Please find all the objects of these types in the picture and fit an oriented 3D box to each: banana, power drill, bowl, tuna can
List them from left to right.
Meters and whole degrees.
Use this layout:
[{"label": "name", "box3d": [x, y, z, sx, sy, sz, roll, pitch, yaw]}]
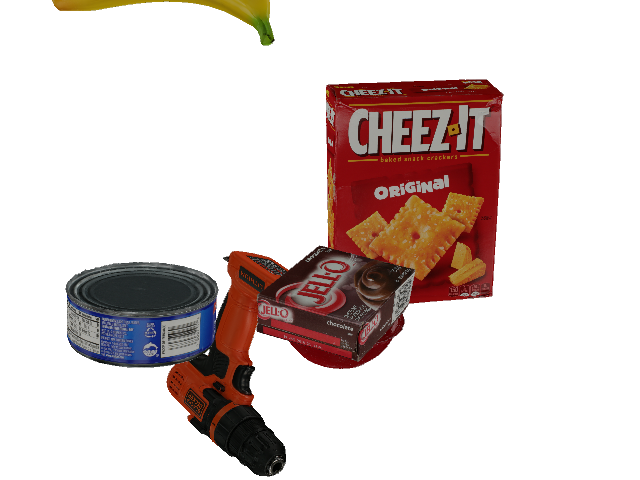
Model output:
[{"label": "tuna can", "box3d": [-0.102, 0.041, 0.610, 0.086, 0.034, 0.086, 3, 17, -1]}, {"label": "banana", "box3d": [-0.122, -0.205, 0.874, 0.198, 0.069, 0.037, 11, -41, 15]}, {"label": "power drill", "box3d": [-0.071, 0.118, 1.067, 0.057, 0.188, 0.185, 13, 15, -46]}, {"label": "bowl", "box3d": [0.021, 0.112, 1.317, 0.162, 0.055, 0.162, 5, 23, -2]}]

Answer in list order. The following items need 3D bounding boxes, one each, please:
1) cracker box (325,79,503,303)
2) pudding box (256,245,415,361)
[{"label": "cracker box", "box3d": [0.090, -0.045, 1.049, 0.164, 0.214, 0.072, -3, 21, -7]}, {"label": "pudding box", "box3d": [0.013, 0.047, 0.851, 0.090, 0.039, 0.113, 15, 24, 22]}]
